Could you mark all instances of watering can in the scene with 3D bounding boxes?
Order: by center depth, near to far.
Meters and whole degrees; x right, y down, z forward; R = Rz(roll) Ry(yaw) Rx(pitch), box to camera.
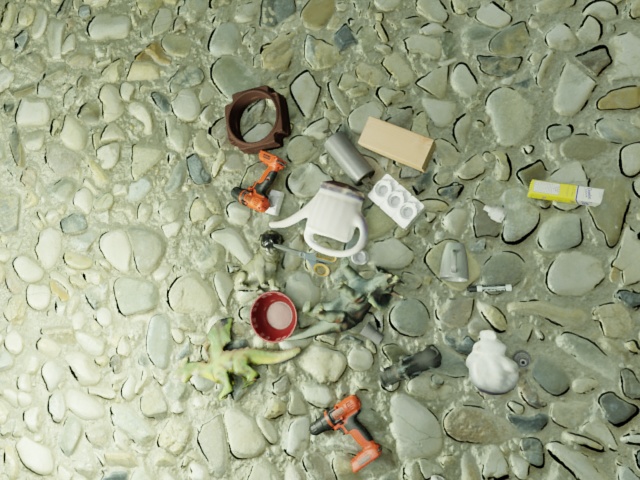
[{"bbox_3d":[0.005,-0.080,1.592,0.350,0.103,0.224,20,90,29],"label":"watering can"}]

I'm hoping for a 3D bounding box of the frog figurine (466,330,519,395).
[{"bbox_3d":[0.469,0.330,1.395,0.137,0.123,0.158,8,100,38],"label":"frog figurine"}]

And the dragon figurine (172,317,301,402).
[{"bbox_3d":[-0.281,0.361,1.648,0.410,0.120,0.246,-31,69,0],"label":"dragon figurine"}]
